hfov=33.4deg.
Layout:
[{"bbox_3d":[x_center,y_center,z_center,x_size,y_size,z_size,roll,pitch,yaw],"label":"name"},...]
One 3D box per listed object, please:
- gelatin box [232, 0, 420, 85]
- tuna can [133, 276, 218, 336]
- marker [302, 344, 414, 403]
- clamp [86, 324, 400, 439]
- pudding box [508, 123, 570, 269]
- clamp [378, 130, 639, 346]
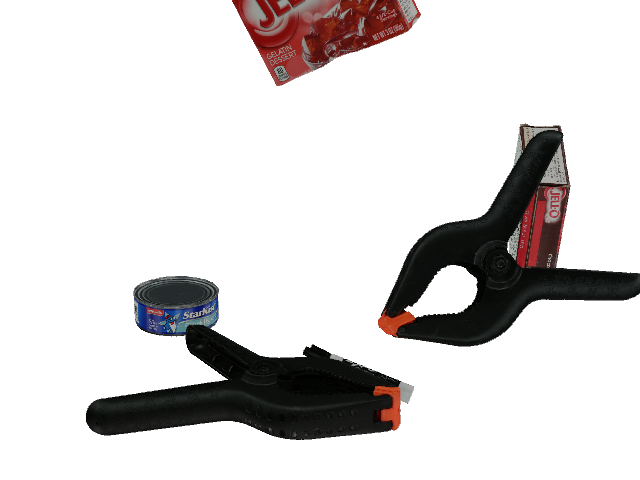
[{"bbox_3d":[-0.002,-0.133,0.576,0.089,0.073,0.030,-18,21,29],"label":"gelatin box"},{"bbox_3d":[-0.145,0.066,1.077,0.086,0.034,0.086,1,18,0],"label":"tuna can"},{"bbox_3d":[0.038,0.138,1.111,0.121,0.020,0.020,22,3,8],"label":"marker"},{"bbox_3d":[-0.042,0.104,0.778,0.210,0.036,0.164,3,19,13],"label":"clamp"},{"bbox_3d":[0.178,-0.033,0.876,0.039,0.090,0.113,5,31,3],"label":"pudding box"},{"bbox_3d":[0.120,0.022,0.678,0.171,0.120,0.039,-38,-10,-6],"label":"clamp"}]
